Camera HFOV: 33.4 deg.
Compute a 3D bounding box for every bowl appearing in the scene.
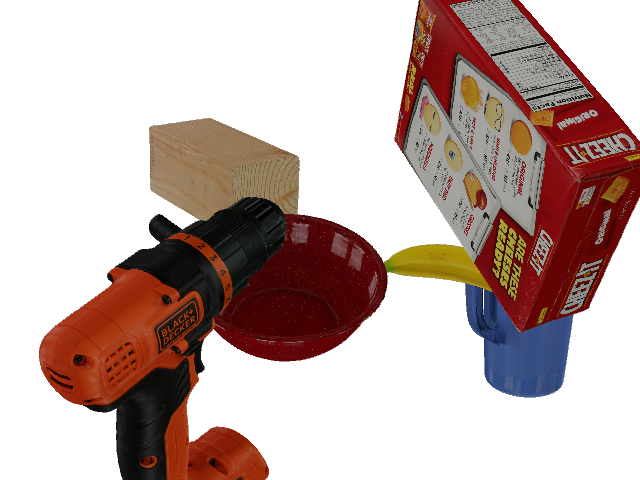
[{"bbox_3d":[-0.028,0.046,0.853,0.162,0.055,0.162,1,37,-1],"label":"bowl"}]

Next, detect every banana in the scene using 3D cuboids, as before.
[{"bbox_3d":[0.154,0.037,1.113,0.198,0.037,0.069,10,47,25],"label":"banana"}]

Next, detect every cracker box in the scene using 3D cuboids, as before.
[{"bbox_3d":[0.138,-0.068,0.784,0.072,0.214,0.164,-16,-37,-19],"label":"cracker box"}]

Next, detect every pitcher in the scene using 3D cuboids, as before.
[{"bbox_3d":[0.270,0.084,1.423,0.149,0.243,0.145,4,20,11],"label":"pitcher"}]

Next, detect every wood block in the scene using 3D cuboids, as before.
[{"bbox_3d":[-0.120,-0.078,1.285,0.090,0.090,0.206,-12,25,-33],"label":"wood block"}]

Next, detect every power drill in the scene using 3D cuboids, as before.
[{"bbox_3d":[-0.077,0.083,0.640,0.057,0.188,0.184,18,38,33],"label":"power drill"}]

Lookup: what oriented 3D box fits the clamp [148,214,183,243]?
[{"bbox_3d":[-0.101,0.015,1.066,0.120,0.039,0.171,-11,33,-12],"label":"clamp"}]
